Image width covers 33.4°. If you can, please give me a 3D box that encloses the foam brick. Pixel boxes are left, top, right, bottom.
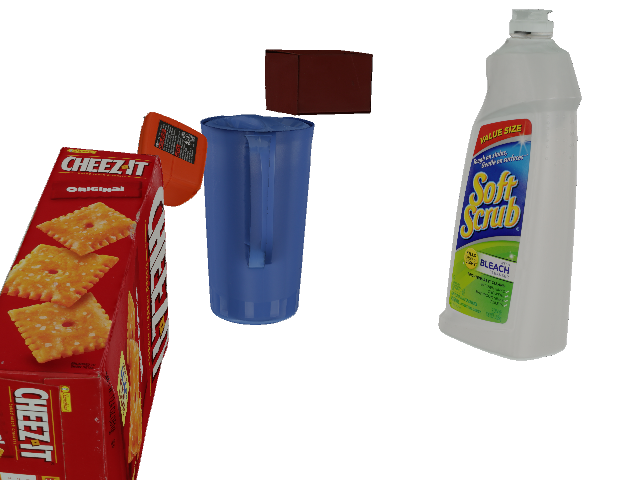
[{"bbox_3d":[-0.001,-0.134,0.901,0.078,0.051,0.053,-6,16,-33],"label":"foam brick"}]

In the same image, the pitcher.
[{"bbox_3d":[-0.077,-0.025,1.265,0.145,0.243,0.148,13,18,37],"label":"pitcher"}]

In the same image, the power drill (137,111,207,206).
[{"bbox_3d":[-0.160,0.001,0.876,0.057,0.188,0.184,24,29,-19],"label":"power drill"}]

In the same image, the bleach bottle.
[{"bbox_3d":[0.143,-0.044,0.794,0.067,0.251,0.103,-8,16,-34],"label":"bleach bottle"}]

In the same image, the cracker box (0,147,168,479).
[{"bbox_3d":[-0.134,0.068,0.620,0.072,0.164,0.213,4,34,-1],"label":"cracker box"}]
